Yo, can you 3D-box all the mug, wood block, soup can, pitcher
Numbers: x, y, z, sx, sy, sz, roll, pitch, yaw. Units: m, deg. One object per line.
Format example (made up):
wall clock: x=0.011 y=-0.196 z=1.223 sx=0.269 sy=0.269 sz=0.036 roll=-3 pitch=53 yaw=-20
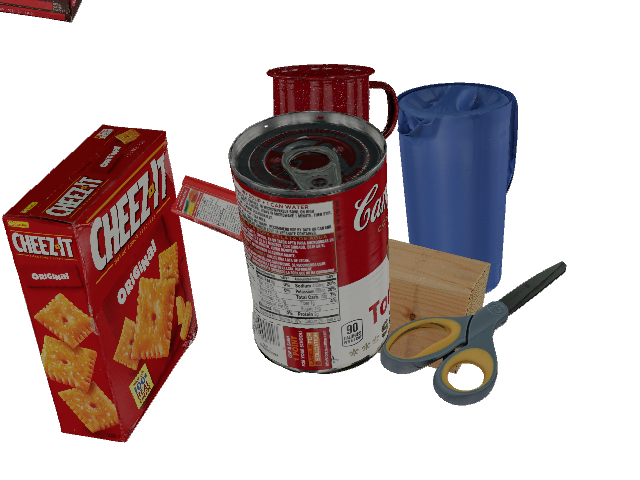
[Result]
mug: x=0.012 y=-0.107 z=0.922 sx=0.117 sy=0.081 sz=0.093 roll=-7 pitch=17 yaw=-20
wood block: x=0.055 y=0.052 z=1.077 sx=0.206 sy=0.091 sz=0.090 roll=14 pitch=24 yaw=17
soup can: x=-0.003 y=0.002 z=0.483 sx=0.068 sy=0.102 sz=0.068 roll=-3 pitch=35 yaw=2
pitcher: x=0.167 y=-0.061 z=1.267 sx=0.149 sy=0.243 sz=0.145 roll=-3 pitch=24 yaw=3

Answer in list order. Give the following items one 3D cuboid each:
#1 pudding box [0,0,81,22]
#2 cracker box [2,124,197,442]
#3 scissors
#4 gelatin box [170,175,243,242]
pudding box: x=-0.238 y=-0.226 z=0.882 sx=0.090 sy=0.039 sz=0.113 roll=8 pitch=37 yaw=-5
cracker box: x=-0.173 y=0.034 z=0.897 sx=0.072 sy=0.214 sz=0.164 roll=6 pitch=33 yaw=17
scissors: x=0.142 y=0.072 z=0.831 sx=0.201 sy=0.016 sz=0.096 roll=-17 pitch=43 yaw=-24
gelatin box: x=-0.042 y=-0.010 z=0.708 sx=0.073 sy=0.030 sz=0.089 roll=21 pitch=0 yaw=41
